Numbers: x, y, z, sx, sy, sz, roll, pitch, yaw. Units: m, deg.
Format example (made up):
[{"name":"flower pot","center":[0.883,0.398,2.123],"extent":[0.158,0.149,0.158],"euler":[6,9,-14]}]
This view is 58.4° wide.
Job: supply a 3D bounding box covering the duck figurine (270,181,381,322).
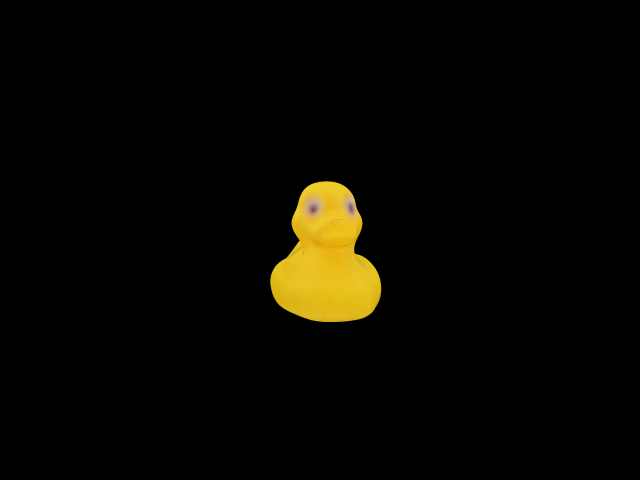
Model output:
[{"name":"duck figurine","center":[0.004,0.001,0.400],"extent":[0.077,0.086,0.104],"euler":[-2,12,-11]}]
